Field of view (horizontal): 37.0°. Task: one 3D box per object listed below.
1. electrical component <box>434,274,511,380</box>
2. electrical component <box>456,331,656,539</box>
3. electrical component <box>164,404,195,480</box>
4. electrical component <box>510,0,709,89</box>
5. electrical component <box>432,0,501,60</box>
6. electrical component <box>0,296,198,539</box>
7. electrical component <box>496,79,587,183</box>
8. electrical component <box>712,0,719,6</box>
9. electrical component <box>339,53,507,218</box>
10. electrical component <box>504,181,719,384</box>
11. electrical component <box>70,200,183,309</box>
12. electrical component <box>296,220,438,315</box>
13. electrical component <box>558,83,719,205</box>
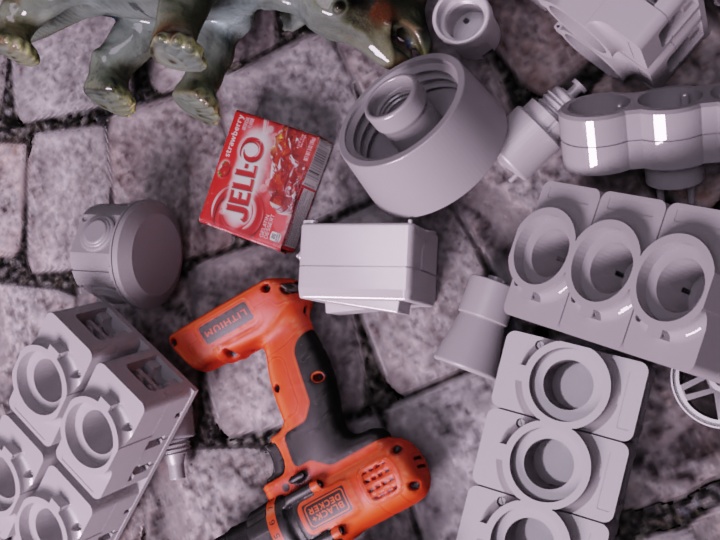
[{"bbox_3d":[0.081,0.036,0.719,0.044,0.044,0.065,19,86,22],"label":"electrical component"},{"bbox_3d":[0.124,0.121,0.681,0.089,0.062,0.150,14,88,21],"label":"electrical component"},{"bbox_3d":[-0.138,0.124,0.794,0.035,0.035,0.061,-11,82,19],"label":"electrical component"},{"bbox_3d":[0.128,-0.197,0.694,0.186,0.105,0.060,43,99,20],"label":"electrical component"},{"bbox_3d":[0.075,-0.168,0.742,0.040,0.046,0.040,-3,83,20],"label":"electrical component"},{"bbox_3d":[-0.207,0.128,0.775,0.105,0.060,0.186,40,117,20],"label":"electrical component"},{"bbox_3d":[0.119,-0.096,0.720,0.078,0.040,0.040,-45,71,10],"label":"electrical component"},{"bbox_3d":[0.237,-0.188,0.685,0.043,0.043,0.062,-24,77,16],"label":"electrical component"},{"bbox_3d":[0.036,-0.095,0.713,0.108,0.060,0.108,-25,41,24],"label":"electrical component"},{"bbox_3d":[0.164,0.004,0.643,0.150,0.062,0.089,18,90,53],"label":"electrical component"},{"bbox_3d":[-0.171,-0.012,0.799,0.051,0.080,0.080,3,85,25],"label":"electrical component"},{"bbox_3d":[0.000,0.000,0.742,0.096,0.062,0.061,1,84,21],"label":"electrical component"},{"bbox_3d":[0.199,-0.074,0.682,0.138,0.052,0.073,-3,116,17],"label":"electrical component"}]
